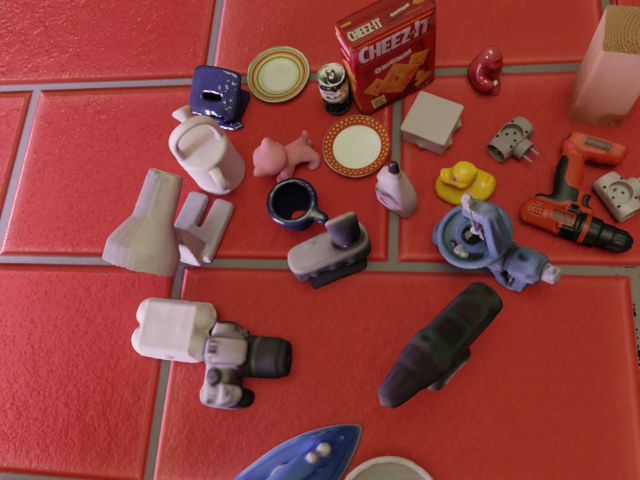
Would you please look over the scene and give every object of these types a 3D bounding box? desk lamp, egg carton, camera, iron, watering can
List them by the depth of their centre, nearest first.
[{"bbox_3d":[-0.046,0.361,0.867,0.258,0.141,0.118,-38,70,-4],"label":"iron"},{"bbox_3d":[-0.121,0.209,0.953,0.136,0.101,0.143,2,72,10],"label":"camera"},{"bbox_3d":[-0.261,-0.022,0.994,0.117,0.214,0.203,16,75,15],"label":"desk lamp"},{"bbox_3d":[-0.255,0.159,1.009,0.150,0.069,0.107,3,72,11],"label":"egg carton"},{"bbox_3d":[-0.216,-0.168,1.046,0.172,0.194,0.101,36,81,19],"label":"watering can"}]

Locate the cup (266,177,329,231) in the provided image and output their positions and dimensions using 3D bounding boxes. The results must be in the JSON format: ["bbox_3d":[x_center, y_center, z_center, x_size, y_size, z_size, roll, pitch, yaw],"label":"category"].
[{"bbox_3d":[-0.030,-0.049,1.028,0.117,0.095,0.092,26,78,17],"label":"cup"}]

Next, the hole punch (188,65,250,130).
[{"bbox_3d":[-0.203,-0.282,1.137,0.108,0.091,0.101,13,74,14],"label":"hole punch"}]

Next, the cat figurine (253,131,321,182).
[{"bbox_3d":[-0.069,-0.158,1.059,0.128,0.118,0.067,-32,69,-2],"label":"cat figurine"}]

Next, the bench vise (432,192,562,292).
[{"bbox_3d":[0.280,-0.009,0.895,0.207,0.220,0.121,11,74,13],"label":"bench vise"}]

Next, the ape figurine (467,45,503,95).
[{"bbox_3d":[0.314,-0.324,1.064,0.076,0.092,0.078,39,82,19],"label":"ape figurine"}]

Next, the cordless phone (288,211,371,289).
[{"bbox_3d":[0.009,0.003,0.955,0.147,0.185,0.094,-26,69,0],"label":"cordless phone"}]

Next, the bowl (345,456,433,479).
[{"bbox_3d":[0.107,0.412,0.860,0.167,0.075,0.167,-3,71,9],"label":"bowl"}]

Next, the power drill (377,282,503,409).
[{"bbox_3d":[0.178,0.168,0.859,0.075,0.209,0.230,41,82,20],"label":"power drill"}]

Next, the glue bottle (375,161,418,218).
[{"bbox_3d":[0.127,-0.094,0.975,0.078,0.173,0.037,33,80,18],"label":"glue bottle"}]

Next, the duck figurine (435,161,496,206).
[{"bbox_3d":[0.256,-0.107,1.004,0.104,0.086,0.077,3,72,11],"label":"duck figurine"}]
